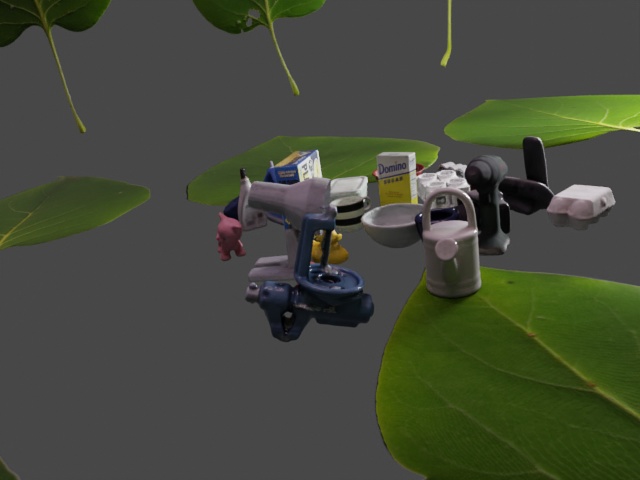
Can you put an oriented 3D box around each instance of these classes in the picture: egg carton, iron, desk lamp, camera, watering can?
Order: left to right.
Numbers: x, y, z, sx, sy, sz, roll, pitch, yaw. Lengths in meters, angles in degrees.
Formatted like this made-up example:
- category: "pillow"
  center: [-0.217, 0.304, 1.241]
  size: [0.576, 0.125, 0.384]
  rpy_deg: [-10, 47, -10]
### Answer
- category: "iron"
  center: [-0.116, -0.141, 1.662]
  size: [0.119, 0.141, 0.257]
  rpy_deg: [-12, 20, -10]
- category: "desk lamp"
  center: [-0.064, -0.027, 1.215]
  size: [0.203, 0.214, 0.118]
  rpy_deg: [-5, 20, 11]
- category: "watering can"
  center: [0.238, 0.001, 1.036]
  size: [0.101, 0.194, 0.172]
  rpy_deg: [-10, 20, -3]
- category: "camera"
  center: [0.346, -0.066, 1.315]
  size: [0.137, 0.101, 0.143]
  rpy_deg: [-14, 20, -13]
- category: "egg carton"
  center: [0.585, -0.075, 1.282]
  size: [0.151, 0.069, 0.107]
  rpy_deg: [-24, 25, -37]

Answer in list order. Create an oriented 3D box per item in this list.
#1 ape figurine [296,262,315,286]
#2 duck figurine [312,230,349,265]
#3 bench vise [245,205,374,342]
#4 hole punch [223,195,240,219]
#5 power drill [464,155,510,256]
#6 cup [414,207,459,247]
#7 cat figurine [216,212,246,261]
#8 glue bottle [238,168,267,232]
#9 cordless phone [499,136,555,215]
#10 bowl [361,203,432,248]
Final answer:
- category: "ape figurine"
  center: [-0.015, 0.085, 1.064]
  size: [0.078, 0.092, 0.076]
  rpy_deg: [-15, 21, -17]
- category: "duck figurine"
  center: [0.012, 0.005, 1.285]
  size: [0.104, 0.086, 0.078]
  rpy_deg: [9, 26, 40]
- category: "bench vise"
  center: [-0.021, 0.059, 0.950]
  size: [0.208, 0.220, 0.121]
  rpy_deg: [-15, 21, -16]
- category: "hole punch"
  center: [-0.231, -0.101, 1.673]
  size: [0.101, 0.091, 0.108]
  rpy_deg: [-8, 20, 4]
- category: "power drill"
  center: [0.347, -0.079, 1.189]
  size: [0.075, 0.209, 0.230]
  rpy_deg: [1, 22, 26]
- category: "cup"
  center: [0.258, -0.015, 1.219]
  size: [0.091, 0.095, 0.118]
  rpy_deg: [10, 27, 43]
- category: "cat figurine"
  center: [-0.223, -0.017, 1.399]
  size: [0.067, 0.118, 0.127]
  rpy_deg: [-15, 20, -15]
- category: "glue bottle"
  center: [-0.196, -0.114, 1.572]
  size: [0.078, 0.173, 0.037]
  rpy_deg: [-16, 21, -19]
- category: "cordless phone"
  center: [0.495, -0.166, 1.402]
  size: [0.094, 0.185, 0.147]
  rpy_deg: [-21, 23, -31]
- category: "bowl"
  center: [0.180, -0.026, 1.314]
  size: [0.167, 0.075, 0.167]
  rpy_deg: [-8, 20, 3]
